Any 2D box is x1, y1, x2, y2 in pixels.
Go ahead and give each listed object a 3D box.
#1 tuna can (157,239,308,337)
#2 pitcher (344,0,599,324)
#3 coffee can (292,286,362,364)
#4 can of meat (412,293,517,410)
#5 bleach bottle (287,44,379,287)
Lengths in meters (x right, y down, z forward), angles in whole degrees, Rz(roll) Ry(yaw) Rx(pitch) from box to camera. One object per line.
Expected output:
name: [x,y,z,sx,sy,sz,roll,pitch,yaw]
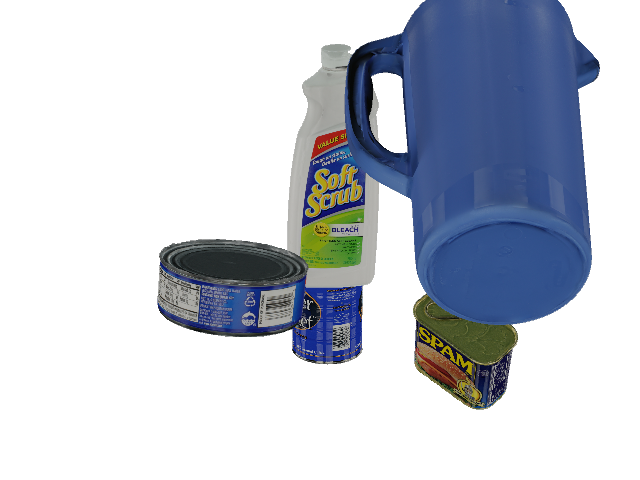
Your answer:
tuna can: [-0.051,0.026,0.616,0.086,0.034,0.086,6,14,-2]
pitcher: [0.109,-0.065,0.737,0.149,0.242,0.144,-31,-55,31]
coffee can: [0.010,0.090,1.514,0.103,0.140,0.103,0,20,0]
can of meat: [0.138,0.106,1.039,0.057,0.084,0.102,-37,55,-27]
bleach bottle: [0.009,-0.076,1.100,0.102,0.251,0.068,0,25,2]
